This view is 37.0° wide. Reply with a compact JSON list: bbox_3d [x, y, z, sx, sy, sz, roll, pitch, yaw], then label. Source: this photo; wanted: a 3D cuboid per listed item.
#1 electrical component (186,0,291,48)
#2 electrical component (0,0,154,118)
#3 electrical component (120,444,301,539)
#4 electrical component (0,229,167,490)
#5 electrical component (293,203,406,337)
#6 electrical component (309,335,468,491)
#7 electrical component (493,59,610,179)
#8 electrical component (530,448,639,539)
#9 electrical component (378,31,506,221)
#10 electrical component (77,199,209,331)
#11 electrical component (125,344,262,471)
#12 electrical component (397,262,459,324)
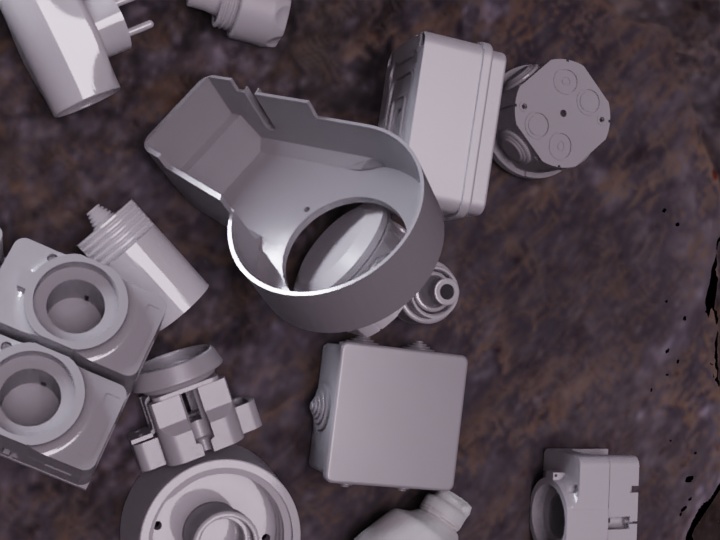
[{"bbox_3d":[-0.077,-0.167,0.677,0.062,0.043,0.043,11,85,-18],"label":"electrical component"},{"bbox_3d":[-0.164,-0.142,0.644,0.079,0.044,0.077,-27,98,-18],"label":"electrical component"},{"bbox_3d":[-0.088,0.162,0.659,0.108,0.060,0.108,0,89,-20],"label":"electrical component"},{"bbox_3d":[-0.212,0.031,0.583,0.186,0.060,0.105,24,65,-7],"label":"electrical component"},{"bbox_3d":[0.000,0.000,0.683,0.051,0.080,0.080,41,76,-20],"label":"electrical component"},{"bbox_3d":[0.017,0.094,0.703,0.100,0.048,0.099,8,86,-19],"label":"electrical component"},{"bbox_3d":[0.128,-0.105,0.745,0.080,0.051,0.080,0,89,-20],"label":"electrical component"},{"bbox_3d":[0.156,0.172,0.752,0.056,0.050,0.089,3,88,-20],"label":"electrical component"},{"bbox_3d":[0.049,-0.090,0.703,0.057,0.078,0.113,10,86,-16],"label":"electrical component"},{"bbox_3d":[-0.135,-0.007,0.653,0.043,0.043,0.081,-44,103,-15],"label":"electrical component"},{"bbox_3d":[-0.106,0.080,0.656,0.078,0.058,0.057,-19,99,-19],"label":"electrical component"},{"bbox_3d":[0.045,0.014,0.708,0.043,0.062,0.043,0,89,-20],"label":"electrical component"}]
